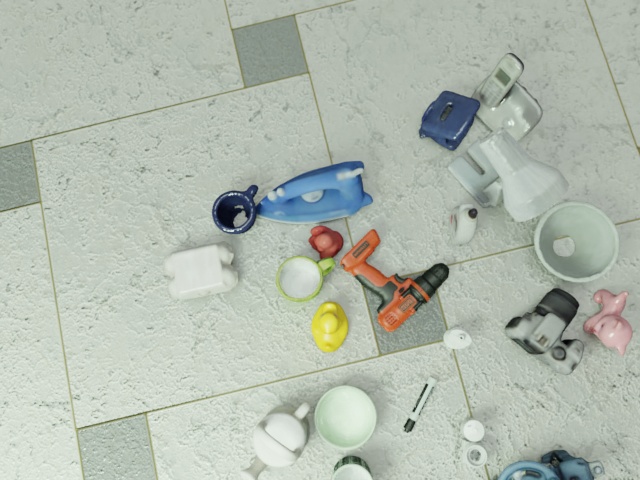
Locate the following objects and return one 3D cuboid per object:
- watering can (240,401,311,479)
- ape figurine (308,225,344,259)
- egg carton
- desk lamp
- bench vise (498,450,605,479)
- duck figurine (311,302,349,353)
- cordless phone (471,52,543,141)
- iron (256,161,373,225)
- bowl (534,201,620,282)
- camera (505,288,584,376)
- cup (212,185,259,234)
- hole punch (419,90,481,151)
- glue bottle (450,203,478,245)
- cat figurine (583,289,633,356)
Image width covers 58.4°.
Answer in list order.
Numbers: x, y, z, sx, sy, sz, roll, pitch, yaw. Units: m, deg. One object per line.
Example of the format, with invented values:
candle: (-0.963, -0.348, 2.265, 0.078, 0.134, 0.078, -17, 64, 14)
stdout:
watering can: (-0.078, 0.380, 1.074, 0.101, 0.194, 0.173, 17, 81, 6)
ape figurine: (0.011, 0.004, 1.187, 0.076, 0.092, 0.078, -2, 80, 3)
egg carton: (-0.248, 0.066, 1.199, 0.150, 0.069, 0.107, -13, 80, 0)
desk lamp: (0.366, -0.128, 1.132, 0.118, 0.213, 0.203, -41, 81, -4)
bench vise: (0.411, 0.439, 1.028, 0.207, 0.220, 0.121, -38, 80, -4)
duck figurine: (0.019, 0.175, 1.160, 0.077, 0.086, 0.104, 3, 80, 3)
cordless phone: (0.395, -0.293, 1.174, 0.094, 0.185, 0.147, -44, 81, -5)
iron: (-0.024, -0.099, 1.181, 0.258, 0.141, 0.118, -14, 80, 0)
bowl: (0.514, 0.008, 1.172, 0.167, 0.075, 0.167, 0, 80, 3)
camera: (0.466, 0.174, 1.132, 0.143, 0.101, 0.137, 38, 84, 8)
cup: (-0.165, -0.061, 1.204, 0.091, 0.095, 0.118, 36, 84, 8)
hole punch: (0.273, -0.260, 1.221, 0.101, 0.091, 0.109, 31, 83, 8)
glue bottle: (0.291, -0.040, 1.141, 0.037, 0.173, 0.078, -5, 80, 2)
cat figurine: (0.576, 0.158, 1.121, 0.067, 0.118, 0.128, 20, 82, 6)
